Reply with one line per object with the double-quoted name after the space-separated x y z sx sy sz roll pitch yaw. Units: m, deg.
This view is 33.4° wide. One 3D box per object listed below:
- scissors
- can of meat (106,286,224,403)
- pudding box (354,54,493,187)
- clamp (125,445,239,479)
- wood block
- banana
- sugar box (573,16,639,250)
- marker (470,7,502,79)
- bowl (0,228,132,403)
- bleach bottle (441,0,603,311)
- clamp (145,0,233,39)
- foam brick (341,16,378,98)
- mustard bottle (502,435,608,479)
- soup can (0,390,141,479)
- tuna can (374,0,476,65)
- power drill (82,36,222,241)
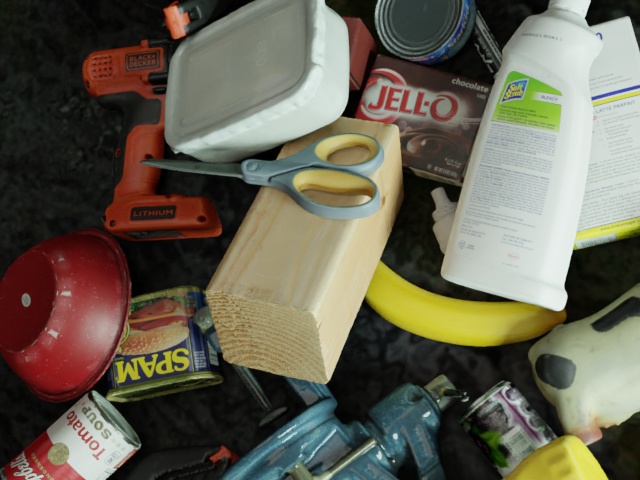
-0.037 -0.065 0.850 0.202 0.016 0.096 18 51 24 "scissors"
-0.142 0.093 0.947 0.102 0.057 0.084 -13 75 12 "can of meat"
0.088 -0.103 0.931 0.114 0.039 0.090 19 85 17 "pudding box"
-0.155 0.255 0.921 0.210 0.036 0.165 -31 60 4 "clamp"
-0.005 0.001 0.858 0.090 0.091 0.206 10 49 18 "wood block"
0.104 0.052 0.899 0.198 0.037 0.069 22 87 17 "banana"
0.233 -0.088 0.888 0.093 0.048 0.176 -13 74 15 "sugar box"
0.151 -0.162 0.936 0.020 0.020 0.121 -29 74 8 "marker"
-0.240 0.060 0.946 0.162 0.055 0.162 -15 66 36 "bowl"
0.176 -0.077 0.850 0.103 0.068 0.251 15 88 27 "bleach bottle"
-0.103 -0.224 0.958 0.120 0.171 0.039 -20 118 8 "clamp"
0.014 -0.162 0.942 0.053 0.078 0.051 10 84 16 "foam brick"
0.132 0.230 0.805 0.192 0.058 0.096 -34 77 24 "mustard bottle"
-0.214 0.188 0.920 0.102 0.068 0.068 -42 72 -6 "soup can"
0.093 -0.198 0.938 0.086 0.033 0.086 -3 84 32 "tuna can"
-0.129 -0.096 0.980 0.184 0.057 0.187 -5 77 14 "power drill"
